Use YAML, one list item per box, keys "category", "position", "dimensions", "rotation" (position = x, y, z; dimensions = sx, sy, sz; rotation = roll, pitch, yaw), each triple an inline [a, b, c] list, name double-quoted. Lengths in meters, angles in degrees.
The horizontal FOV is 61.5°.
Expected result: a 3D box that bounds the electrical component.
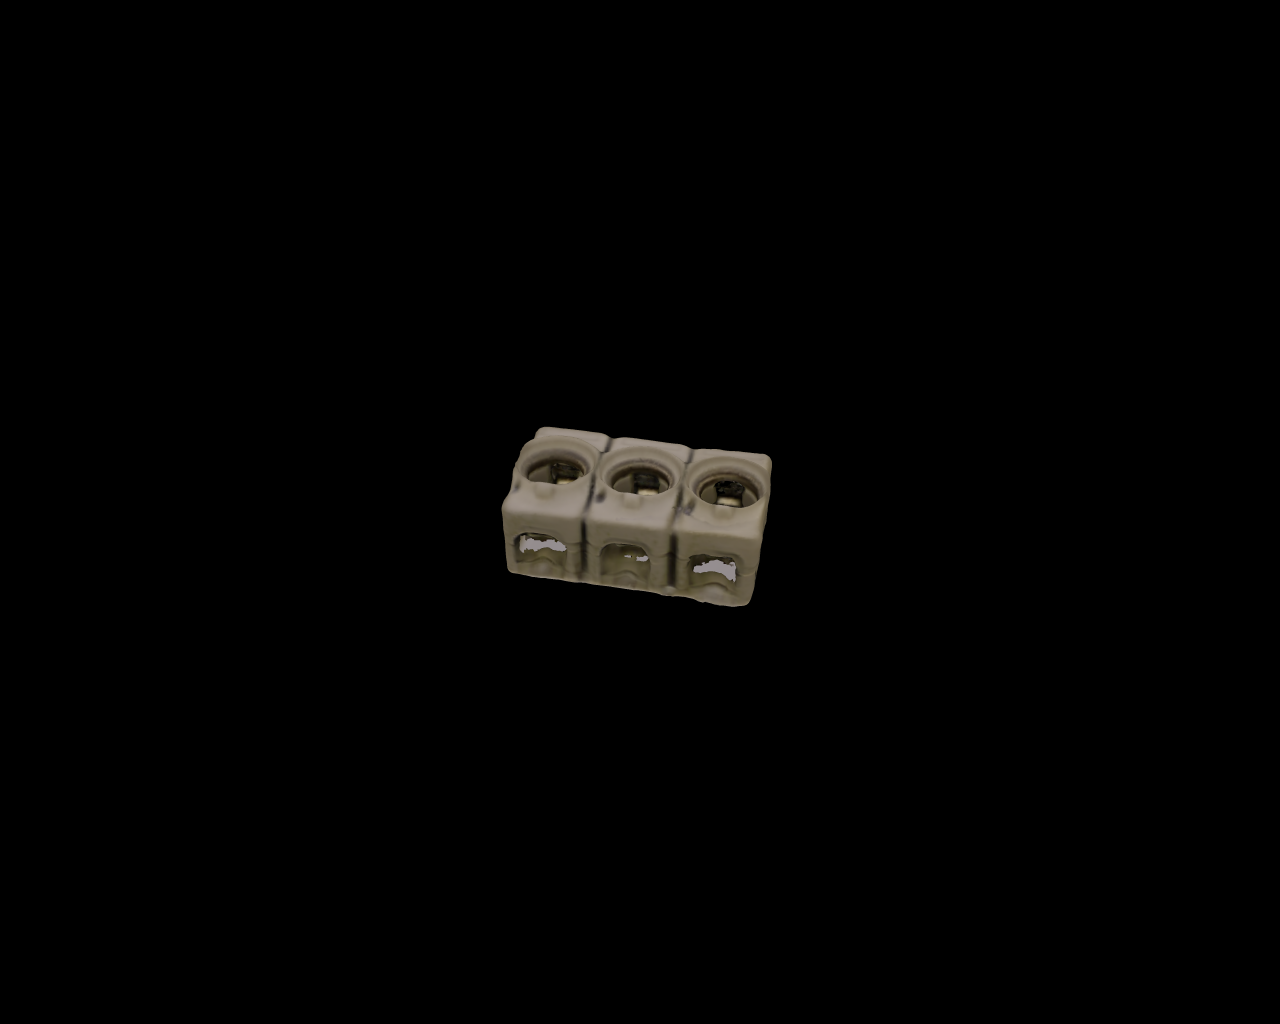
- category: "electrical component"
  position: [0.001, -0.003, 0.650]
  dimensions: [0.150, 0.061, 0.090]
  rotation: [7, 40, 9]
